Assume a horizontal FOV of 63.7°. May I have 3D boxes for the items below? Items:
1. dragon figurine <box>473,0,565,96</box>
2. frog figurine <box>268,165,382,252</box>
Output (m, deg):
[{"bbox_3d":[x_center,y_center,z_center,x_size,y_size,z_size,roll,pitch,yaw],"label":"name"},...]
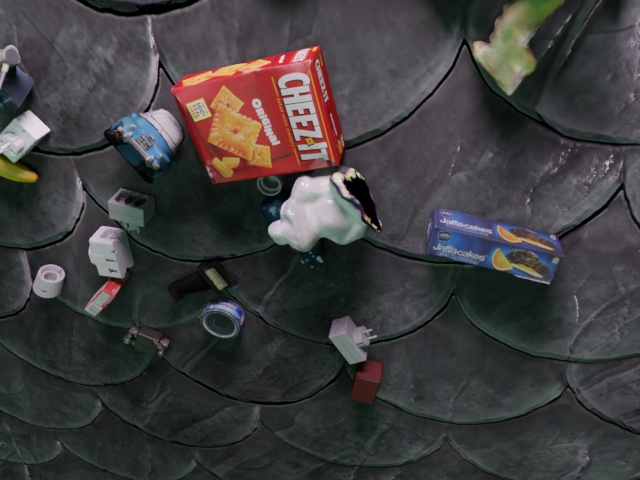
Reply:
[{"bbox_3d":[0.216,-0.343,0.540,0.242,0.401,0.125,0,43,24],"label":"dragon figurine"},{"bbox_3d":[0.002,-0.041,0.807,0.158,0.126,0.135,-28,-47,30],"label":"frog figurine"}]
